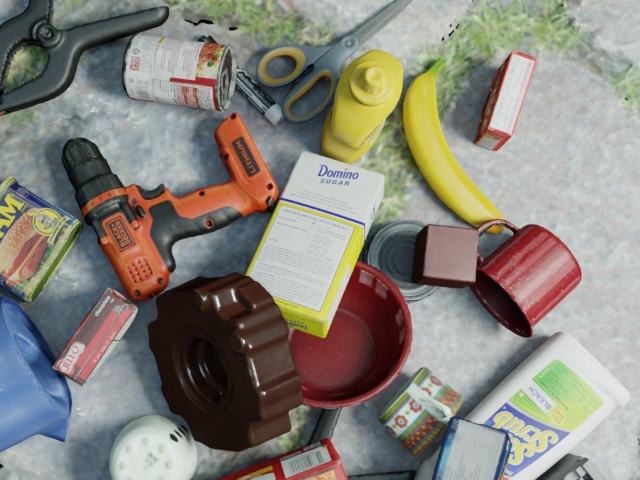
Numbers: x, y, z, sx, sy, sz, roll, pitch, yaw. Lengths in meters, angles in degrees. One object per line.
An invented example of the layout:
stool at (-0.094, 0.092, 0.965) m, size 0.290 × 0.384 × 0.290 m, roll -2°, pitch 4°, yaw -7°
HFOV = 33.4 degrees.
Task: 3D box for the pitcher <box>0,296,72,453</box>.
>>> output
pitcher at (-0.371, 0.157, 1.006) m, size 0.242 × 0.145 × 0.149 m, roll -29°, pitch 54°, yaw -4°

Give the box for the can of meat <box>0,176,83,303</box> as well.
can of meat at (-0.298, 0.002, 1.064) m, size 0.084 × 0.057 × 0.102 m, roll 32°, pitch 82°, yaw -2°

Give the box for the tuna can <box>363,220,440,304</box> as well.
tuna can at (0.088, 0.022, 1.097) m, size 0.086 × 0.034 × 0.086 m, roll 0°, pitch 83°, yaw -4°

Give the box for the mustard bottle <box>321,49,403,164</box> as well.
mustard bottle at (0.042, -0.133, 1.033) m, size 0.058 × 0.192 × 0.096 m, roll 31°, pitch 82°, yaw 0°

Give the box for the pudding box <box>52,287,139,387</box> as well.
pudding box at (-0.214, 0.092, 1.029) m, size 0.039 × 0.113 × 0.090 m, roll 35°, pitch 82°, yaw -3°

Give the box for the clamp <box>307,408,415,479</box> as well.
clamp at (0.007, 0.241, 1.061) m, size 0.120 × 0.039 × 0.171 m, roll 43°, pitch 88°, yaw 18°

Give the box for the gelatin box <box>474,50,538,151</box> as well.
gelatin box at (0.190, -0.144, 1.104) m, size 0.030 × 0.073 × 0.089 m, roll 18°, pitch 83°, yaw -1°

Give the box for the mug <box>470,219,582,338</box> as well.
mug at (0.200, 0.029, 1.078) m, size 0.081 × 0.093 × 0.117 m, roll -40°, pitch 83°, yaw -12°

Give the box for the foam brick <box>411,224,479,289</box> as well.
foam brick at (0.122, 0.017, 1.043) m, size 0.051 × 0.078 × 0.053 m, roll 7°, pitch 83°, yaw -2°

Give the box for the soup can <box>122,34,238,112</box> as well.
soup can at (-0.141, -0.170, 1.081) m, size 0.102 × 0.068 × 0.068 m, roll 9°, pitch 83°, yaw 8°

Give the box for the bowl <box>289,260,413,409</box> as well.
bowl at (0.010, 0.098, 1.058) m, size 0.162 × 0.055 × 0.162 m, roll -1°, pitch 62°, yaw 1°

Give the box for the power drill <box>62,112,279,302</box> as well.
power drill at (-0.150, -0.054, 1.081) m, size 0.187 × 0.057 × 0.184 m, roll -28°, pitch 81°, yaw -5°

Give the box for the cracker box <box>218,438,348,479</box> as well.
cracker box at (-0.027, 0.315, 1.008) m, size 0.164 × 0.072 × 0.213 m, roll -21°, pitch 104°, yaw -4°

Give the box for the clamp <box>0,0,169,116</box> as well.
clamp at (-0.267, -0.207, 1.100) m, size 0.164 × 0.036 × 0.210 m, roll 31°, pitch 84°, yaw 0°

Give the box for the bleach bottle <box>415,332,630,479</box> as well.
bleach bottle at (0.186, 0.211, 1.067) m, size 0.251 × 0.068 × 0.102 m, roll -44°, pitch 82°, yaw -6°

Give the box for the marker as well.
marker at (-0.083, -0.169, 1.117) m, size 0.020 × 0.020 × 0.121 m, roll -44°, pitch 88°, yaw -8°

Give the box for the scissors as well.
scissors at (0.010, -0.209, 1.125) m, size 0.096 × 0.016 × 0.201 m, roll 32°, pitch 73°, yaw 7°

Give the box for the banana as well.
banana at (0.131, -0.092, 1.112) m, size 0.069 × 0.037 × 0.198 m, roll -19°, pitch 85°, yaw -4°

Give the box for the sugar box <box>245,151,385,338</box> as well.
sugar box at (-0.007, 0.002, 1.054) m, size 0.093 × 0.048 × 0.176 m, roll 18°, pitch 59°, yaw 12°
